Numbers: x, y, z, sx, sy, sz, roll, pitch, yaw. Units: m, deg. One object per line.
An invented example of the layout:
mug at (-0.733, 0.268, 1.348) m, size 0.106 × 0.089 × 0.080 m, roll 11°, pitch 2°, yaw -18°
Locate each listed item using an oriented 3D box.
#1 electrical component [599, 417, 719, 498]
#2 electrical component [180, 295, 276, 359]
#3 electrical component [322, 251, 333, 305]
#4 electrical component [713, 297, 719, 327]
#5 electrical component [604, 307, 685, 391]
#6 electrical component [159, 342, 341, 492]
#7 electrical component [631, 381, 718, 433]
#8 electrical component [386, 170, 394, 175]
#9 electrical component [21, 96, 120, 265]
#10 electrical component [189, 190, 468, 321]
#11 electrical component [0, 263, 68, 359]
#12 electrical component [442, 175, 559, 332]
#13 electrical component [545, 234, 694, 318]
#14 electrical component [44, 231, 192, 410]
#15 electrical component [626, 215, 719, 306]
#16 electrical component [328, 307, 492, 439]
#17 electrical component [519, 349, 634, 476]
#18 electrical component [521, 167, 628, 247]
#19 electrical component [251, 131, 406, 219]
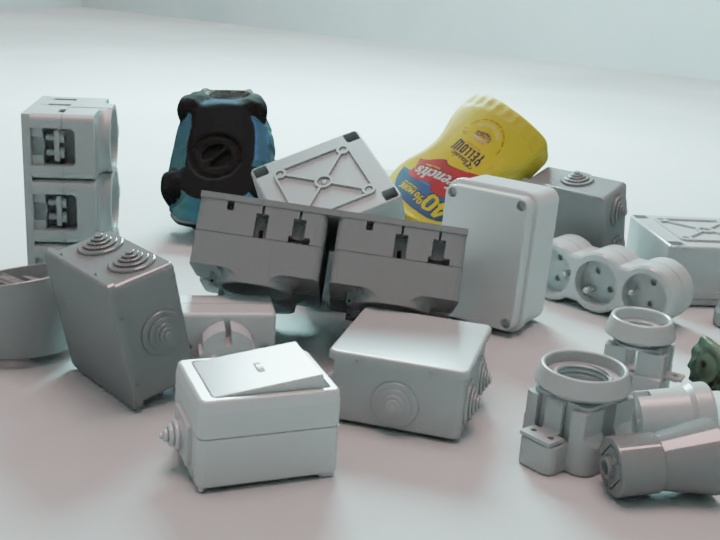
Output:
electrical component at (0.168, 0.108, 0.605) m, size 0.065 × 0.044 × 0.044 m, roll -4°, pitch 19°, yaw -10°
electrical component at (-0.089, 0.051, 0.716) m, size 0.066 × 0.047 × 0.076 m, roll 1°, pitch 18°, yaw -11°
electrical component at (0.000, 0.000, 0.880) m, size 0.089 × 0.055 × 0.050 m, roll 2°, pitch 18°, yaw -6°
electrical component at (0.316, 0.024, 0.888) m, size 0.040 × 0.046 × 0.040 m, roll 3°, pitch 18°, yaw -1°
electrical component at (0.191, 0.058, 0.740) m, size 0.066 × 0.055 × 0.048 m, roll 13°, pitch 20°, yaw 26°
electrical component at (-0.065, 0.080, 0.606) m, size 0.096 × 0.061 × 0.062 m, roll -3°, pitch 19°, yaw -21°
electrical component at (0.193, 0.090, 0.667) m, size 0.046 × 0.040 × 0.040 m, roll -3°, pitch 18°, yaw -4°
electrical component at (0.032, -0.071, 1.115) m, size 0.095 × 0.053 × 0.059 m, roll 1°, pitch 18°, yaw -8°
electrical component at (-0.226, -0.056, 0.854) m, size 0.062 × 0.150 × 0.089 m, roll 1°, pitch 18°, yaw -6°
electrical component at (-0.023, -0.001, 0.785) m, size 0.186 × 0.060 × 0.105 m, roll 8°, pitch -13°, yaw 1°
electrical component at (-0.237, 0.022, 0.748) m, size 0.099 × 0.064 × 0.099 m, roll 4°, pitch 18°, yaw -1°
electrical component at (0.107, -0.014, 0.856) m, size 0.078 × 0.113 × 0.057 m, roll 14°, pitch 18°, yaw 29°
electrical component at (0.219, 0.004, 0.921) m, size 0.138 × 0.052 × 0.074 m, roll 17°, pitch 22°, yaw 37°
electrical component at (-0.153, 0.029, 0.690) m, size 0.048 × 0.099 × 0.100 m, roll -25°, pitch 31°, yaw -33°
electrical component at (0.310, -0.010, 0.979) m, size 0.109 × 0.056 × 0.108 m, roll 2°, pitch 18°, yaw -7°
electrical component at (0.033, 0.065, 0.694) m, size 0.100 × 0.048 × 0.099 m, roll 8°, pitch 18°, yaw 14°
electrical component at (0.131, 0.083, 0.645) m, size 0.078 × 0.057 × 0.058 m, roll -11°, pitch 23°, yaw -39°
electrical component at (0.197, -0.043, 0.992) m, size 0.100 × 0.099 × 0.048 m, roll 17°, pitch 35°, yaw 36°
electrical component at (-0.027, -0.058, 0.953) m, size 0.109 × 0.056 × 0.108 m, roll -22°, pitch 47°, yaw -9°
